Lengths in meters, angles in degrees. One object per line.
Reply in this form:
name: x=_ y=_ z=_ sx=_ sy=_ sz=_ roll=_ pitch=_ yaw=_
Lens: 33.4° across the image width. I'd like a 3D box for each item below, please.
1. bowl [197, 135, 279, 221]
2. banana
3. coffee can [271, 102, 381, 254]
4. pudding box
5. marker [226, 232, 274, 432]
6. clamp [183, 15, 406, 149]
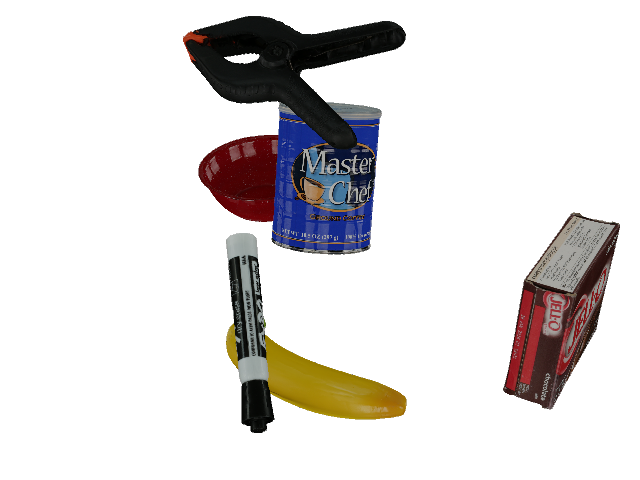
bowl: x=-0.069 y=-0.070 z=1.320 sx=0.162 sy=0.055 sz=0.162 roll=-2 pitch=33 yaw=1
banana: x=-0.020 y=0.100 z=0.851 sx=0.069 sy=0.037 sz=0.198 roll=-24 pitch=32 yaw=-31
coffee can: x=0.005 y=-0.065 z=1.078 sx=0.103 sy=0.140 sz=0.103 roll=4 pitch=12 yaw=-1
pudding box: x=0.162 y=0.044 z=0.715 sx=0.039 sy=0.090 sz=0.113 roll=18 pitch=33 yaw=20
marker: x=-0.042 y=0.054 z=0.629 sx=0.020 sy=0.121 sz=0.020 roll=-6 pitch=-24 yaw=-3
clamp: x=-0.021 y=-0.141 z=0.828 sx=0.172 sy=0.120 sz=0.039 roll=24 pitch=-32 yaw=20
